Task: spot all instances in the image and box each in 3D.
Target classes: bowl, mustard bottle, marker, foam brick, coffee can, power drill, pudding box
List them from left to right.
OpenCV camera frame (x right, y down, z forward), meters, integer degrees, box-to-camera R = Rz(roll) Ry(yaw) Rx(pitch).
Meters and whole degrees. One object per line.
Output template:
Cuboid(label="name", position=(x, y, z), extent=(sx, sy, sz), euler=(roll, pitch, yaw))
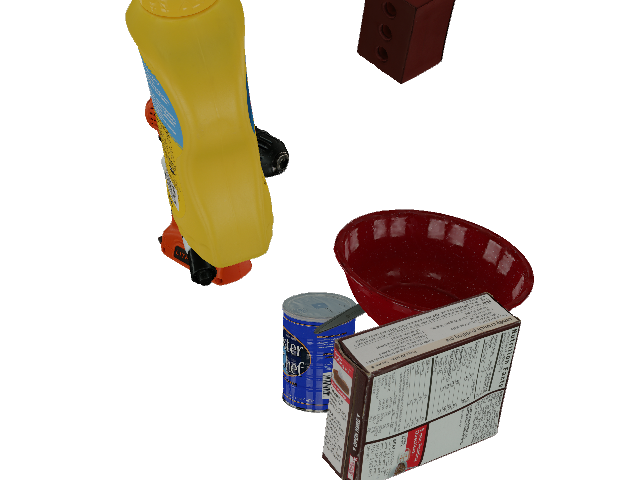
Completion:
Cuboid(label="marker", position=(-0.097, -0.017, 0.786), extent=(0.020, 0.121, 0.020), euler=(-13, -36, -10))
Cuboid(label="mustard bottle", position=(-0.065, -0.079, 0.565), extent=(0.058, 0.096, 0.191), euler=(-16, -40, -9))
Cuboid(label="power drill", position=(-0.107, -0.051, 1.107), extent=(0.185, 0.188, 0.057), euler=(28, 37, 34))
Cuboid(label="coffee can", position=(-0.002, 0.155, 1.491), extent=(0.103, 0.140, 0.103), euler=(1, 17, 0))
Cuboid(label="foam brick", position=(0.068, -0.174, 0.844), extent=(0.051, 0.078, 0.053), euler=(-35, 61, -31))
Cuboid(label="pudding box", position=(0.059, 0.087, 0.626), extent=(0.113, 0.090, 0.039), euler=(-16, 37, -30))
Cuboid(label="bowl", position=(0.087, 0.037, 0.863), extent=(0.162, 0.055, 0.162), euler=(6, 29, -4))

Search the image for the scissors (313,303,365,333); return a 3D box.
Cuboid(label="scissors", position=(0.051, 0.055, 1.178), extent=(0.201, 0.016, 0.096), euler=(-9, 41, -35))
